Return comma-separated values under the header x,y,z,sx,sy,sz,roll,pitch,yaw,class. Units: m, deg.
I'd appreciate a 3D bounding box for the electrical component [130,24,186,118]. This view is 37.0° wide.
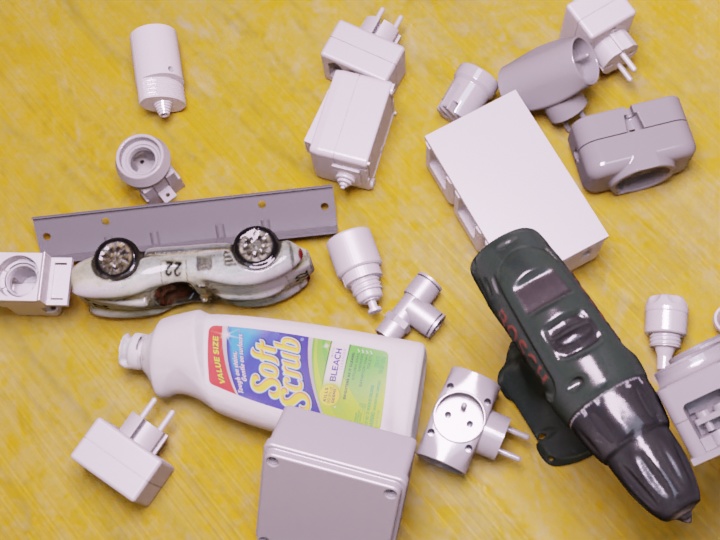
x,y,z,sx,sy,sz,roll,pitch,yaw,class
-0.183,-0.176,0.975,0.043,0.043,0.081,-11,73,0,electrical component

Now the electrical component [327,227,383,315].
x,y,z,sx,sy,sz,roll,pitch,yaw,class
0.000,0.000,0.912,0.040,0.040,0.078,-19,73,-2,electrical component

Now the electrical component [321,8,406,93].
x,y,z,sx,sy,sz,roll,pitch,yaw,class
0.012,-0.202,0.969,0.066,0.047,0.076,26,76,11,electrical component

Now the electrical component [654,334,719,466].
x,y,z,sx,sy,sz,roll,pitch,yaw,class
0.274,0.071,0.751,0.105,0.186,0.060,-30,80,19,electrical component

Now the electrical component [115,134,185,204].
x,y,z,sx,sy,sz,roll,pitch,yaw,class
-0.186,-0.089,0.943,0.048,0.055,0.066,-37,75,-8,electrical component

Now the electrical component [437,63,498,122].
x,y,z,sx,sy,sz,roll,pitch,yaw,class
0.095,-0.154,0.954,0.040,0.040,0.046,31,83,12,electrical component

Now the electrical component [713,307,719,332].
x,y,z,sx,sy,sz,roll,pitch,yaw,class
0.352,0.051,0.866,0.078,0.057,0.113,-41,75,-8,electrical component

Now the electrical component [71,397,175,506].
x,y,z,sx,sy,sz,roll,pitch,yaw,class
-0.182,0.141,0.877,0.066,0.047,0.076,32,77,12,electrical component

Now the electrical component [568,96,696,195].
x,y,z,sx,sy,sz,roll,pitch,yaw,class
0.234,-0.104,0.922,0.095,0.053,0.059,-14,73,-1,electrical component

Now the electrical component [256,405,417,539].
x,y,z,sx,sy,sz,roll,pitch,yaw,class
-0.019,0.170,0.824,0.109,0.108,0.056,14,36,8,electrical component

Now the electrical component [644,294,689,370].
x,y,z,sx,sy,sz,roll,pitch,yaw,class
0.251,0.052,0.884,0.035,0.035,0.061,5,76,5,electrical component

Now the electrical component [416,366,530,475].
x,y,z,sx,sy,sz,roll,pitch,yaw,class
0.096,0.128,0.865,0.079,0.044,0.077,22,76,9,electrical component

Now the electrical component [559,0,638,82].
x,y,z,sx,sy,sz,roll,pitch,yaw,class
0.218,-0.199,0.945,0.047,0.065,0.076,-31,74,-6,electrical component

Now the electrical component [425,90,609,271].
x,y,z,sx,sy,sz,roll,pitch,yaw,class
0.129,-0.061,0.911,0.089,0.061,0.150,-28,74,-5,electrical component

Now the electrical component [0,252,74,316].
x,y,z,sx,sy,sz,roll,pitch,yaw,class
-0.281,0.013,0.914,0.081,0.063,0.042,1,74,4,electrical component

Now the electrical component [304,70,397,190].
x,y,z,sx,sy,sz,roll,pitch,yaw,class
-0.010,-0.116,0.937,0.061,0.061,0.096,15,75,8,electrical component

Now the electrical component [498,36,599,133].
x,y,z,sx,sy,sz,roll,pitch,yaw,class
0.173,-0.155,0.937,0.079,0.077,0.043,54,45,-21,electrical component
